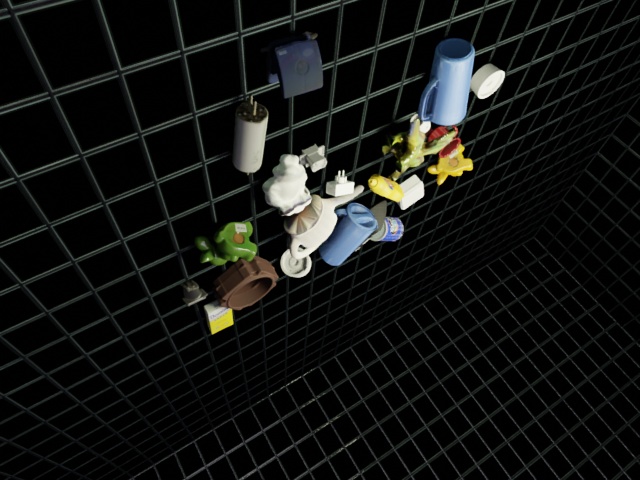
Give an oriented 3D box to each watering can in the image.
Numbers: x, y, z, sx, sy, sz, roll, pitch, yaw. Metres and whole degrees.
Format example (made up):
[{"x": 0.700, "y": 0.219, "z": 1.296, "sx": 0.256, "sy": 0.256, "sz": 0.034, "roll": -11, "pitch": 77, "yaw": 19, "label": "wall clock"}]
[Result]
[{"x": 0.005, "y": -0.087, "z": 1.726, "sx": 0.349, "sy": 0.105, "sz": 0.221, "roll": -51, "pitch": 152, "yaw": -4, "label": "watering can"}]

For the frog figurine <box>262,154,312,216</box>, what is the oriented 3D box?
[{"x": -0.102, "y": -0.169, "z": 1.474, "sx": 0.138, "sy": 0.124, "sz": 0.157, "roll": -20, "pitch": 115, "yaw": -12, "label": "frog figurine"}]

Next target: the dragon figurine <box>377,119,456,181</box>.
[{"x": 0.327, "y": -0.313, "z": 1.658, "sx": 0.244, "sy": 0.123, "sz": 0.405, "roll": -24, "pitch": 172, "yaw": -17, "label": "dragon figurine"}]
